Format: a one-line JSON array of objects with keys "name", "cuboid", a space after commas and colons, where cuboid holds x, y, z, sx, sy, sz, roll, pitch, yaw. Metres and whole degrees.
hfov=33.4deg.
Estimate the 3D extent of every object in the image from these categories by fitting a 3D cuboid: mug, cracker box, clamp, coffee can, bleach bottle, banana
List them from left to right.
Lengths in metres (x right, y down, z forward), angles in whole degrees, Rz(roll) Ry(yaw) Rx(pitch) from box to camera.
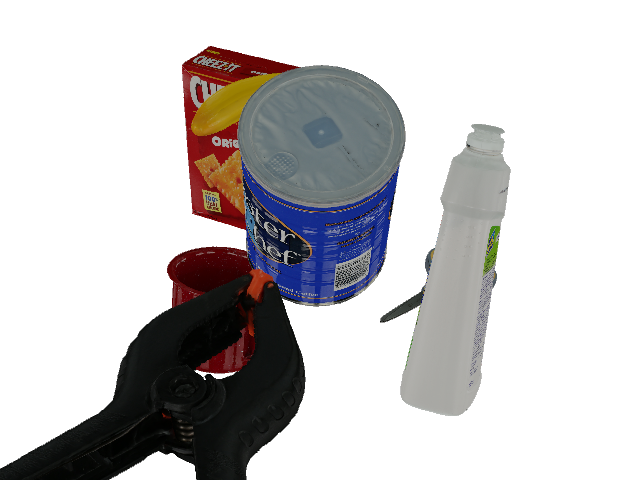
[{"name": "clamp", "cuboid": [-0.047, 0.079, 0.429, 0.120, 0.039, 0.171, 25, 48, 18]}, {"name": "mug", "cuboid": [-0.079, 0.066, 0.923, 0.117, 0.081, 0.093, 25, 31, 34]}, {"name": "cracker box", "cuboid": [-0.082, -0.114, 1.312, 0.164, 0.214, 0.072, 17, 38, 24]}, {"name": "banana", "cuboid": [-0.050, -0.143, 1.101, 0.197, 0.037, 0.070, -8, 48, -29]}, {"name": "coffee can", "cuboid": [-0.001, -0.032, 0.708, 0.103, 0.103, 0.140, 0, -29, -1]}, {"name": "bleach bottle", "cuboid": [0.125, 0.022, 0.937, 0.068, 0.251, 0.102, 13, 19, 14]}]

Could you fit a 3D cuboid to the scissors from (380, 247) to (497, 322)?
[{"name": "scissors", "cuboid": [0.121, 0.048, 1.248, 0.201, 0.016, 0.096, -11, 40, -35]}]
